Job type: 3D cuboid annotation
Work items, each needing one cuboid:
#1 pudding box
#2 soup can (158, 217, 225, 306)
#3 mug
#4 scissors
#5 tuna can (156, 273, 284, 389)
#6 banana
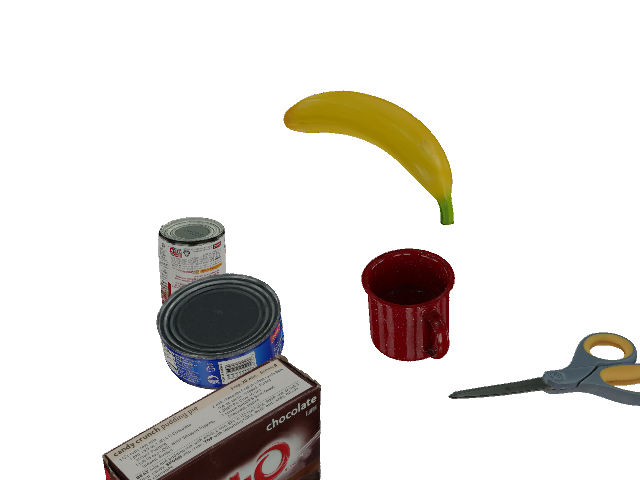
[{"bbox_3d":[-0.051,0.122,0.545,0.113,0.090,0.039,-29,46,-33],"label":"pudding box"},{"bbox_3d":[-0.130,0.035,1.090,0.068,0.102,0.068,0,23,0],"label":"soup can"},{"bbox_3d":[0.096,0.074,1.077,0.093,0.081,0.117,-21,40,-20],"label":"mug"},{"bbox_3d":[0.195,0.105,0.882,0.201,0.016,0.096,4,29,-9],"label":"scissors"},{"bbox_3d":[-0.068,0.063,0.740,0.086,0.034,0.086,-4,37,3],"label":"tuna can"},{"bbox_3d":[0.043,-0.087,0.899,0.198,0.070,0.037,36,23,33],"label":"banana"}]
